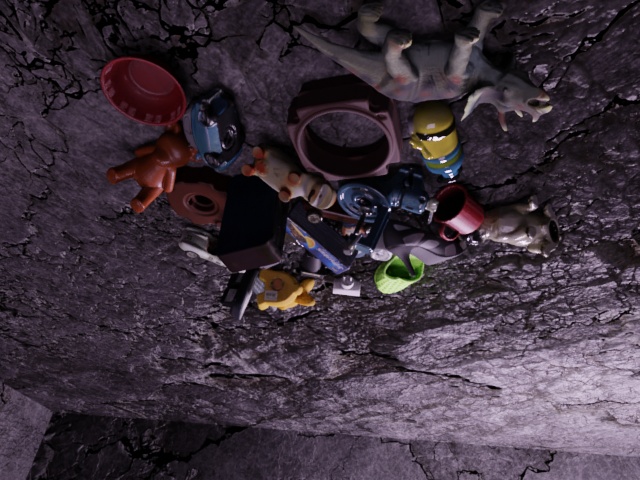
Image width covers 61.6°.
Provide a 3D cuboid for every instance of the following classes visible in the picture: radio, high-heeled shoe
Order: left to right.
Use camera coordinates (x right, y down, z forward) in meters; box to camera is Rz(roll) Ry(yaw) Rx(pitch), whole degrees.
[{"bbox_3d":[-0.142,-0.048,1.178,0.131,0.230,0.073,-11,142,18],"label":"radio"},{"bbox_3d":[0.249,-0.011,1.254,0.249,0.145,0.086,-23,179,-36],"label":"high-heeled shoe"}]

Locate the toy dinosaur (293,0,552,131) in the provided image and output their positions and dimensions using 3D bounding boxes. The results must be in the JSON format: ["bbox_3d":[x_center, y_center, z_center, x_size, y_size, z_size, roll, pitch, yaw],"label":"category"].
[{"bbox_3d":[0.168,-0.281,0.882,0.405,0.131,0.192,8,145,12],"label":"toy dinosaur"}]

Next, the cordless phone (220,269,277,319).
[{"bbox_3d":[-0.194,0.181,1.584,0.089,0.146,0.184,-6,141,34],"label":"cordless phone"}]

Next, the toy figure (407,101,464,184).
[{"bbox_3d":[0.229,-0.187,1.026,0.089,0.082,0.180,-23,131,21],"label":"toy figure"}]

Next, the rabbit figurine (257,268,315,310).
[{"bbox_3d":[-0.096,0.149,1.575,0.162,0.122,0.173,-6,158,4],"label":"rabbit figurine"}]

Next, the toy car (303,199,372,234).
[{"bbox_3d":[0.059,-0.065,1.229,0.202,0.089,0.053,12,144,-7],"label":"toy car"}]

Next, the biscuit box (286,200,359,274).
[{"bbox_3d":[-0.003,-0.004,1.300,0.202,0.063,0.059,41,148,-13],"label":"biscuit box"}]

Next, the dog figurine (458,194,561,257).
[{"bbox_3d":[0.426,-0.019,1.224,0.172,0.121,0.191,38,150,-30],"label":"dog figurine"}]

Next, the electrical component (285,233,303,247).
[{"bbox_3d":[-0.066,-0.021,1.362,0.078,0.045,0.102,15,155,45],"label":"electrical component"}]

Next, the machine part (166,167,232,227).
[{"bbox_3d":[-0.278,-0.101,1.281,0.179,0.056,0.179,7,144,5],"label":"machine part"}]

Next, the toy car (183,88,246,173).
[{"bbox_3d":[-0.220,-0.220,1.062,0.103,0.109,0.161,15,140,23],"label":"toy car"}]

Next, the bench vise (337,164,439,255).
[{"bbox_3d":[0.122,-0.058,1.111,0.224,0.240,0.128,25,149,5],"label":"bench vise"}]

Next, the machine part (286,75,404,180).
[{"bbox_3d":[0.050,-0.208,1.030,0.201,0.087,0.201,-4,142,18],"label":"machine part"}]

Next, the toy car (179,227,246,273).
[{"bbox_3d":[-0.281,0.028,1.448,0.201,0.073,0.056,23,143,-19],"label":"toy car"}]

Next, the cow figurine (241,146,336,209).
[{"bbox_3d":[-0.052,-0.129,1.133,0.195,0.127,0.085,33,116,8],"label":"cow figurine"}]

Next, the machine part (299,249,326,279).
[{"bbox_3d":[-0.021,0.064,1.478,0.084,0.039,0.138,13,148,8],"label":"machine part"}]

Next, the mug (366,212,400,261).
[{"bbox_3d":[0.159,-0.002,1.280,0.109,0.107,0.080,16,146,-7],"label":"mug"}]

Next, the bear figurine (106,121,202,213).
[{"bbox_3d":[-0.348,-0.160,1.151,0.196,0.132,0.120,-24,106,47],"label":"bear figurine"}]

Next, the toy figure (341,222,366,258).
[{"bbox_3d":[0.086,-0.017,1.322,0.064,0.058,0.154,-30,142,-10],"label":"toy figure"}]
